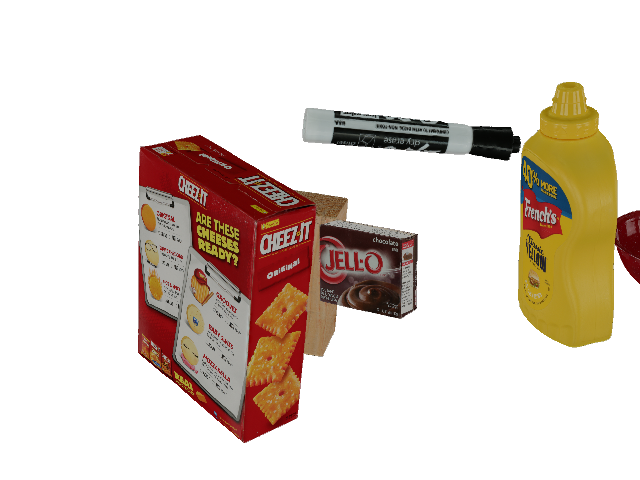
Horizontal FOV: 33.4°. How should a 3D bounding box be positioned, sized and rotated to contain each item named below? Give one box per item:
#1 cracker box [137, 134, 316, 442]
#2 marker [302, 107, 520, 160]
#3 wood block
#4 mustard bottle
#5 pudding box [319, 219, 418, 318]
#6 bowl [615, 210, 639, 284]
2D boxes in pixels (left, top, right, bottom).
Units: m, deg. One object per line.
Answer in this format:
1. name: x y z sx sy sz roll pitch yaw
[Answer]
1. cracker box: -0.084 0.038 0.914 0.071 0.214 0.164 -19 37 -38
2. marker: 0.051 -0.058 0.589 0.121 0.020 0.020 5 -1 -6
3. wood block: -0.022 0.044 1.487 0.090 0.206 0.090 9 22 9
4. mustard bottle: 0.182 -0.023 0.789 0.058 0.192 0.096 -10 27 -12
5. pudding box: 0.052 0.029 1.170 0.114 0.090 0.039 10 19 34
6. bowl: 0.392 0.021 1.155 0.162 0.055 0.162 0 26 0
